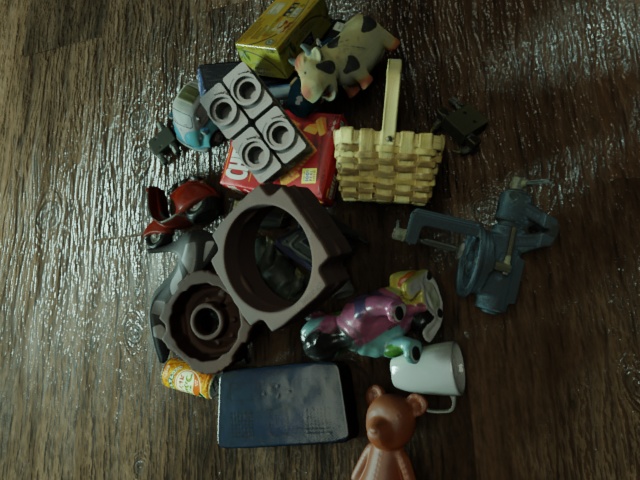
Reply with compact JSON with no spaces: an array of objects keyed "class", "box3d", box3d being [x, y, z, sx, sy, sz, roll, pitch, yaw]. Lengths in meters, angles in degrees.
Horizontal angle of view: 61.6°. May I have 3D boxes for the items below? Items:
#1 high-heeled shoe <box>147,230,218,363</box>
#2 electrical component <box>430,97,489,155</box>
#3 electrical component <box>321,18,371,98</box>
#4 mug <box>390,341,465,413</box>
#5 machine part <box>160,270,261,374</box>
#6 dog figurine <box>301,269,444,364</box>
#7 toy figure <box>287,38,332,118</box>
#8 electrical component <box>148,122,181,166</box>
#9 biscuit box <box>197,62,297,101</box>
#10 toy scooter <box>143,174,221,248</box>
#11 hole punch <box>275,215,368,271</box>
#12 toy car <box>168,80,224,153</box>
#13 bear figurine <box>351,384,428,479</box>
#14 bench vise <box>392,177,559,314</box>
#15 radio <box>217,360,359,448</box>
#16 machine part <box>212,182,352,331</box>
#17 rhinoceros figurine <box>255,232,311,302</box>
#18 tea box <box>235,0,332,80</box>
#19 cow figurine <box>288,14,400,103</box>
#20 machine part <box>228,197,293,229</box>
[{"class":"high-heeled shoe","box3d":[-0.254,0.105,1.030,0.145,0.086,0.248,-4,93,-13]},{"class":"electrical component","box3d":[0.244,-0.196,0.939,0.078,0.045,0.102,-37,69,-24]},{"class":"electrical component","box3d":[0.041,-0.344,1.031,0.115,0.058,0.134,30,88,24]},{"class":"mug","box3d":[0.170,0.217,0.851,0.107,0.081,0.109,-8,90,27]},{"class":"machine part","box3d":[-0.191,0.141,0.945,0.180,0.056,0.179,-1,88,15]},{"class":"dog figurine","box3d":[0.071,0.130,0.885,0.219,0.191,0.108,-10,112,40]},{"class":"toy figure","box3d":[-0.010,-0.296,0.974,0.058,0.064,0.154,9,68,55]},{"class":"electrical component","box3d":[-0.333,-0.205,1.138,0.063,0.021,0.094,-37,70,7]},{"class":"biscuit box","box3d":[-0.130,-0.302,1.028,0.203,0.059,0.063,-9,73,-16]},{"class":"toy scooter","box3d":[-0.286,-0.072,1.065,0.184,0.075,0.135,-32,68,13]},{"class":"hole punch","box3d":[-0.002,-0.003,0.935,0.142,0.115,0.092,31,102,26]},{"class":"toy car","box3d":[-0.239,-0.264,1.079,0.109,0.103,0.161,29,90,21]},{"class":"bear figurine","box3d":[0.094,0.327,0.808,0.120,0.132,0.195,7,95,35]},{"class":"bench vise","box3d":[0.238,-0.006,0.843,0.241,0.129,0.223,13,102,2]},{"class":"radio","box3d":[-0.057,0.277,0.909,0.230,0.073,0.131,-9,74,14]},{"class":"machine part","box3d":[-0.063,0.025,0.863,0.201,0.087,0.201,-42,73,26]},{"class":"rhinoceros figurine","box3d":[-0.096,0.050,0.979,0.190,0.073,0.112,39,103,20]},{"class":"tea box","box3d":[-0.064,-0.376,0.983,0.098,0.068,0.169,19,62,30]},{"class":"cow figurine","box3d":[0.035,-0.309,0.917,0.127,0.085,0.195,42,70,-13]},{"class":"machine part","box3d":[-0.118,-0.046,1.024,0.139,0.039,0.084,3,70,20]}]
